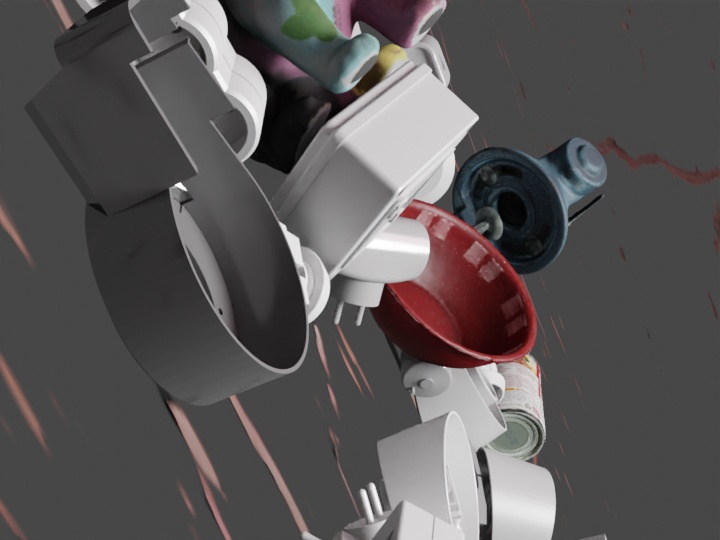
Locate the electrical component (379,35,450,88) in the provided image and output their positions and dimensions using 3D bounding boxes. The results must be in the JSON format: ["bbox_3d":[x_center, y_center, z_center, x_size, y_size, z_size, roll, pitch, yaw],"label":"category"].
[{"bbox_3d":[0.027,-0.164,0.931,0.059,0.095,0.053,-66,136,-68],"label":"electrical component"}]

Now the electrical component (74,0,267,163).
[{"bbox_3d":[-0.094,-0.126,0.555,0.073,0.052,0.138,-88,154,-52],"label":"electrical component"}]

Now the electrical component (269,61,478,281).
[{"bbox_3d":[0.003,-0.055,0.637,0.056,0.108,0.109,43,44,2],"label":"electrical component"}]

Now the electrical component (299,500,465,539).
[{"bbox_3d":[-0.002,0.155,0.536,0.076,0.083,0.047,29,25,-6],"label":"electrical component"}]

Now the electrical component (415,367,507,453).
[{"bbox_3d":[0.080,0.109,0.910,0.099,0.064,0.099,57,9,-14],"label":"electrical component"}]

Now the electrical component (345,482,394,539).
[{"bbox_3d":[0.014,0.163,0.619,0.077,0.043,0.079,0,73,-74],"label":"electrical component"}]

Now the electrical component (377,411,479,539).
[{"bbox_3d":[0.048,0.147,0.703,0.099,0.064,0.099,-16,90,-87],"label":"electrical component"}]

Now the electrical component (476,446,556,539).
[{"bbox_3d":[0.116,0.197,0.868,0.099,0.064,0.099,-166,-90,-81],"label":"electrical component"}]

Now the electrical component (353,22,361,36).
[{"bbox_3d":[-0.031,-0.186,0.849,0.076,0.047,0.083,6,67,-73],"label":"electrical component"}]

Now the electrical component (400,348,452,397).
[{"bbox_3d":[0.052,0.066,0.863,0.078,0.040,0.040,-89,156,-50],"label":"electrical component"}]

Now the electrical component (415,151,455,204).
[{"bbox_3d":[0.043,-0.097,0.943,0.051,0.080,0.080,-75,144,-70],"label":"electrical component"}]

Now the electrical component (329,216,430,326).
[{"bbox_3d":[0.000,0.000,0.728,0.077,0.043,0.079,6,104,-38],"label":"electrical component"}]

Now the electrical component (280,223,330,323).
[{"bbox_3d":[-0.048,0.004,0.584,0.055,0.048,0.066,33,41,-55],"label":"electrical component"}]

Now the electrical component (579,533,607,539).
[{"bbox_3d":[0.150,0.291,0.822,0.186,0.105,0.060,-64,134,-68],"label":"electrical component"}]

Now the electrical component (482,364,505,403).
[{"bbox_3d":[0.109,0.098,1.013,0.055,0.048,0.066,-103,166,-45],"label":"electrical component"}]
